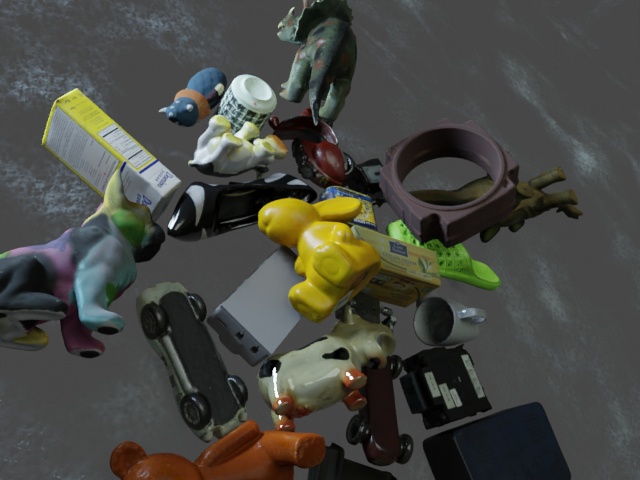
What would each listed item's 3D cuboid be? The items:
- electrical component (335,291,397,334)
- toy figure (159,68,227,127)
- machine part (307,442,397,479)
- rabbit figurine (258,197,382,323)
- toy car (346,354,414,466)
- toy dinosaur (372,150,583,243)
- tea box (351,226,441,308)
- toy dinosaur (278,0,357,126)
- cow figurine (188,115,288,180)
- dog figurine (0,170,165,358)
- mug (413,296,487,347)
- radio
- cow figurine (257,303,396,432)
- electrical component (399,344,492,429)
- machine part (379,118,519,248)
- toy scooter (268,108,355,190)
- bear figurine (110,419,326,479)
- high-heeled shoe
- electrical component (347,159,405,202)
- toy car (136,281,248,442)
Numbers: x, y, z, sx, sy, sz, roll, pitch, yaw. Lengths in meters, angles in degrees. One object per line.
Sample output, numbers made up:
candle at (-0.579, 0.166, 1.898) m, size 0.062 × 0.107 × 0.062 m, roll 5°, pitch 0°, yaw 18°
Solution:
electrical component at (0.075, 0.117, 0.841) m, size 0.102 × 0.045 × 0.078 m, roll 29°, pitch 48°, yaw -18°
toy figure at (-0.198, -0.225, 0.864) m, size 0.057 × 0.064 × 0.154 m, roll 47°, pitch 41°, yaw -23°
machine part at (0.042, 0.308, 0.685) m, size 0.139 × 0.039 × 0.084 m, roll 25°, pitch 52°, yaw -21°
rabbit figurine at (-0.002, -0.002, 0.732) m, size 0.173 × 0.121 × 0.162 m, roll 37°, pitch 49°, yaw 18°
toy car at (0.077, 0.220, 0.754) m, size 0.089 × 0.053 × 0.202 m, roll 24°, pitch 33°, yaw -17°
toy dinosaur at (0.331, -0.073, 1.057) m, size 0.471 × 0.198 × 0.105 m, roll 8°, pitch 54°, yaw -24°
tea box at (0.100, 0.047, 0.872) m, size 0.169 × 0.098 × 0.068 m, roll 17°, pitch 53°, yaw -28°
toy dinosaur at (0.010, -0.335, 0.967) m, size 0.131 × 0.192 × 0.405 m, roll 11°, pitch 25°, yaw -18°
cow figurine at (-0.123, -0.131, 0.845) m, size 0.167 × 0.098 × 0.068 m, roll 0°, pitch 50°, yaw -57°
dog figurine at (-0.277, 0.014, 0.609) m, size 0.191 × 0.108 × 0.219 m, roll 16°, pitch 48°, yaw -25°
mug at (0.231, 0.137, 0.907) m, size 0.107 × 0.109 × 0.081 m, roll 17°, pitch 51°, yaw -44°
radio at (0.276, 0.337, 0.821) m, size 0.229 × 0.073 × 0.131 m, roll -2°, pitch 63°, yaw -36°
cow figurine at (0.011, 0.161, 0.707) m, size 0.195 × 0.085 × 0.127 m, roll -18°, pitch 42°, yaw -17°
electrical component at (0.190, 0.228, 0.843) m, size 0.134 × 0.058 × 0.115 m, roll 2°, pitch 57°, yaw -35°
machine part at (0.219, -0.103, 0.925) m, size 0.201 × 0.087 × 0.201 m, roll -27°, pitch 56°, yaw -7°
toy scooter at (-0.021, -0.167, 0.948) m, size 0.135 × 0.075 × 0.184 m, roll 3°, pitch 55°, yaw -36°
bear figurine at (-0.106, 0.255, 0.552) m, size 0.196 × 0.132 × 0.120 m, roll 8°, pitch 82°, yaw -40°
high-heeled shoe at (-0.100, -0.040, 0.757) m, size 0.145 × 0.086 × 0.249 m, roll 12°, pitch 27°, yaw 11°
electrical component at (0.104, -0.116, 1.025) m, size 0.119 × 0.048 × 0.075 m, roll -15°, pitch 71°, yaw -43°
toy car at (-0.154, 0.142, 0.645) m, size 0.073 × 0.056 × 0.202 m, roll -15°, pitch 71°, yaw -49°
